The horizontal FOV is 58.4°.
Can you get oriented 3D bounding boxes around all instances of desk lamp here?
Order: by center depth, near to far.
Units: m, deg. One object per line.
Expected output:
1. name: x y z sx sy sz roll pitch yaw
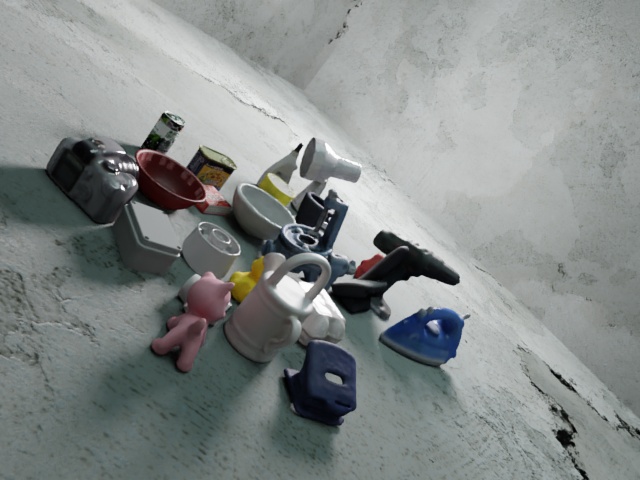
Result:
1. desk lamp: 0.008 -0.167 1.665 0.204 0.213 0.117 31 19 -25

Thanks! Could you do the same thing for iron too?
1. iron: 0.262 0.211 1.377 0.259 0.141 0.118 20 26 -47

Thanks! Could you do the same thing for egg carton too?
1. egg carton: -0.019 0.138 1.100 0.108 0.069 0.150 20 26 -48

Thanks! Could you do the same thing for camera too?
1. camera: -0.357 -0.113 0.973 0.143 0.100 0.137 43 18 11

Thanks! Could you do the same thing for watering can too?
1. watering can: -0.063 0.090 0.919 0.172 0.194 0.101 50 20 29

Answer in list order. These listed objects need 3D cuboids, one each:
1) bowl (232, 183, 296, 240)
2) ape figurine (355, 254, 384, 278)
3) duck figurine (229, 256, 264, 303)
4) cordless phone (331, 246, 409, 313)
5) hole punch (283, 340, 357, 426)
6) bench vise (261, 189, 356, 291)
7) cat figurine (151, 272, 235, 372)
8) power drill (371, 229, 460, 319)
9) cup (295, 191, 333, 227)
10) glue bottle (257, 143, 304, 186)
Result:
1. bowl: -0.140 -0.052 1.311 0.168 0.074 0.167 36 18 -13
2. ape figurine: 0.141 0.076 1.542 0.076 0.092 0.077 19 27 -49
3. duck figurine: -0.115 0.068 1.049 0.077 0.086 0.105 41 17 4
4. cordless phone: 0.124 0.077 1.349 0.094 0.185 0.148 45 18 17
5. hole punch: 0.012 0.227 0.910 0.109 0.091 0.101 28 21 -33
6. bench vise: 0.006 -0.003 1.248 0.208 0.219 0.121 22 25 -45
7. cat figurine: -0.167 0.102 0.806 0.067 0.117 0.128 36 18 -12
8. power drill: 0.202 0.092 1.434 0.229 0.208 0.076 43 17 9
9. cup: -0.015 -0.061 1.555 0.118 0.095 0.092 40 17 2
10. glue bottle: -0.099 -0.201 1.595 0.078 0.173 0.037 28 21 -33
